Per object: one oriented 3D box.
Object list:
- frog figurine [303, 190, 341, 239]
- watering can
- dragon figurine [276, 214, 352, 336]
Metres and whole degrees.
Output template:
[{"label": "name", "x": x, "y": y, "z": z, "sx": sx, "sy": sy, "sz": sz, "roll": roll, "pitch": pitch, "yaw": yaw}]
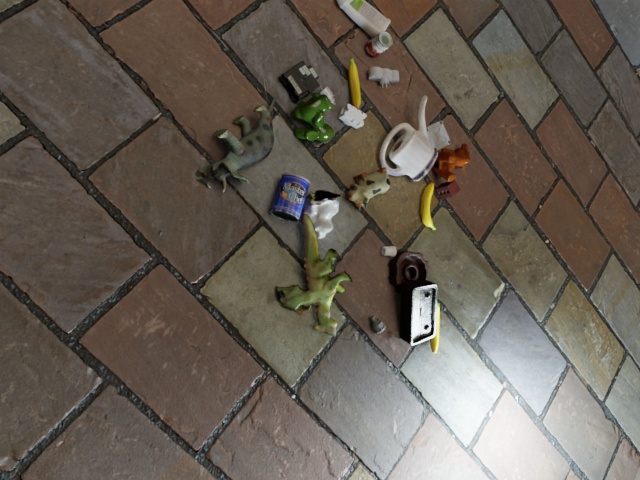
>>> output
[{"label": "frog figurine", "x": 0.006, "y": -0.092, "z": 1.825, "sx": 0.139, "sy": 0.124, "sz": 0.156, "roll": -28, "pitch": 133, "yaw": -36}, {"label": "watering can", "x": 0.380, "y": -0.384, "z": 2.038, "sx": 0.222, "sy": 0.104, "sz": 0.350, "roll": 40, "pitch": 81, "yaw": -17}, {"label": "dragon figurine", "x": -0.037, "y": 0.140, "z": 1.755, "sx": 0.245, "sy": 0.121, "sz": 0.408, "roll": -34, "pitch": 98, "yaw": -20}]
